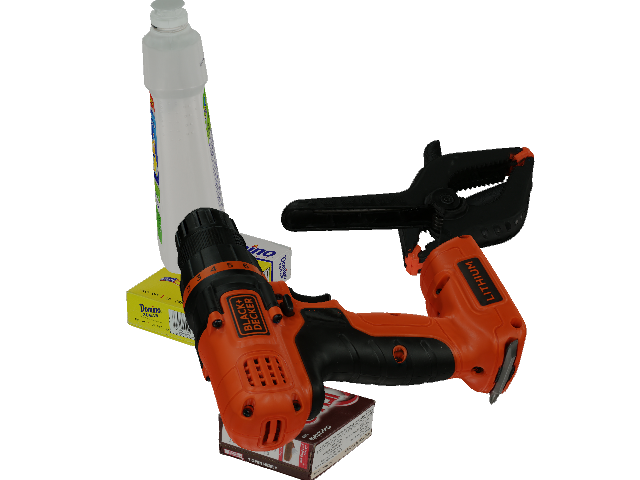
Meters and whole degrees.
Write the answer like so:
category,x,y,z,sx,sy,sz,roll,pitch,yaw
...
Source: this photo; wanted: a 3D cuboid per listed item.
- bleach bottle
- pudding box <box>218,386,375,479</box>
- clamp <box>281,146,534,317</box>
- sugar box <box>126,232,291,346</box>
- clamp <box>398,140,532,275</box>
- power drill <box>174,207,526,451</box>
category,x,y,z,sx,sy,sz,roll,pitch,yaw
bleach bottle,-0.124,-0.097,0.958,0.068,0.251,0.102,-6,35,-7
pudding box,-0.018,0.153,0.883,0.090,0.039,0.113,11,18,26
clamp,0.098,-0.011,0.819,0.209,0.036,0.165,-25,53,-26
sugar box,-0.112,0.045,1.116,0.093,0.048,0.176,15,31,24
clamp,0.124,-0.037,1.088,0.120,0.039,0.171,28,53,30
power drill,0.012,0.040,0.638,0.187,0.057,0.184,-5,41,-17
